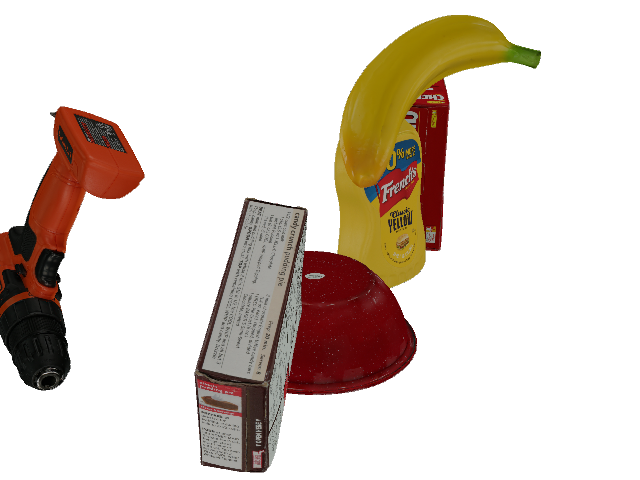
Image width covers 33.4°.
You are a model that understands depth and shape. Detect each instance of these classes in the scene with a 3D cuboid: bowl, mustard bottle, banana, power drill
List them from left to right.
[{"bbox_3d":[-0.209,0.002,0.853,0.057,0.188,0.185,17,25,-38],"label":"power drill"},{"bbox_3d":[-0.005,0.051,0.810,0.162,0.055,0.162,1,24,-1],"label":"bowl"},{"bbox_3d":[0.055,-0.054,0.980,0.096,0.192,0.058,-21,26,-40],"label":"mustard bottle"},{"bbox_3d":[0.063,-0.099,0.669,0.070,0.037,0.197,32,50,25],"label":"banana"}]

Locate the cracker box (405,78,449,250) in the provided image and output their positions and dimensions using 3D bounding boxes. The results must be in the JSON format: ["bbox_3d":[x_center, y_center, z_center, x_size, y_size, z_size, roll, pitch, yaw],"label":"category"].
[{"bbox_3d":[0.100,-0.107,1.190,0.072,0.164,0.213,2,24,3],"label":"cracker box"}]

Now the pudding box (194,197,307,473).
[{"bbox_3d":[-0.034,0.049,0.549,0.039,0.113,0.090,7,-40,3],"label":"pudding box"}]
